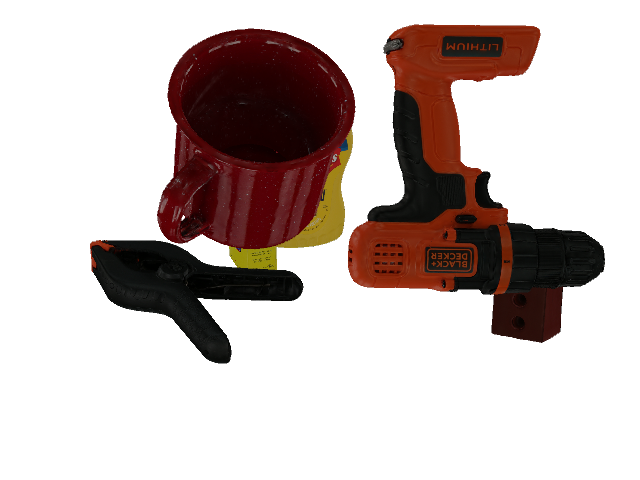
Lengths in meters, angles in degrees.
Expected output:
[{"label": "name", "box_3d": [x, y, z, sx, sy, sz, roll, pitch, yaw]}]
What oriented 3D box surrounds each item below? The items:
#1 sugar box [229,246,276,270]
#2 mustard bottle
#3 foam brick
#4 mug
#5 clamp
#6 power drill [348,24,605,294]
[{"label": "sugar box", "box_3d": [-0.087, -0.045, 1.311, 0.048, 0.176, 0.093, -12, 26, -17]}, {"label": "mustard bottle", "box_3d": [-0.015, -0.087, 1.102, 0.096, 0.192, 0.058, -4, 30, -19]}, {"label": "foam brick", "box_3d": [0.195, 0.050, 0.999, 0.053, 0.078, 0.051, 8, 15, 30]}, {"label": "mug", "box_3d": [-0.041, -0.041, 0.551, 0.093, 0.117, 0.082, 33, -33, 12]}, {"label": "clamp", "box_3d": [-0.102, 0.033, 0.839, 0.172, 0.039, 0.120, 26, 30, 28]}, {"label": "power drill", "box_3d": [0.113, -0.055, 0.749, 0.184, 0.188, 0.057, 0, 4, -8]}]
